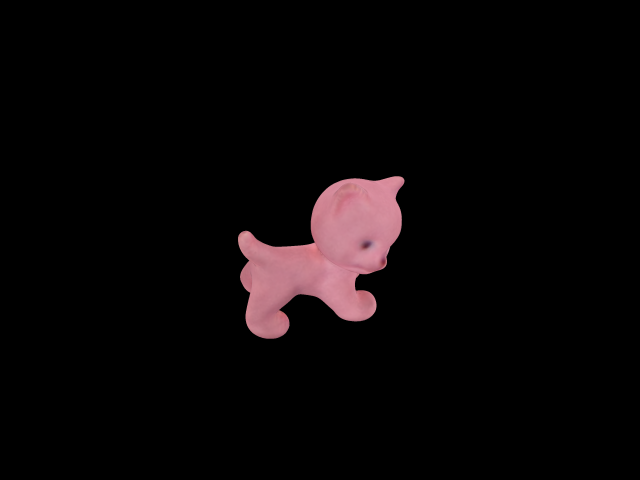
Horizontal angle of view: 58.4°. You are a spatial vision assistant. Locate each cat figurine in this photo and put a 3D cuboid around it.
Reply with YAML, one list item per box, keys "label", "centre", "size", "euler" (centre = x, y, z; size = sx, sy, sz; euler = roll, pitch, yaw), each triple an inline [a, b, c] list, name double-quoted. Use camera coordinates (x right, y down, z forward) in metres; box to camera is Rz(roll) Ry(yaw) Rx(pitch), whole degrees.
- label: "cat figurine"
  centre: [0.004, 0.001, 0.400]
  size: [0.128, 0.118, 0.067]
  euler: [-11, 47, -11]
